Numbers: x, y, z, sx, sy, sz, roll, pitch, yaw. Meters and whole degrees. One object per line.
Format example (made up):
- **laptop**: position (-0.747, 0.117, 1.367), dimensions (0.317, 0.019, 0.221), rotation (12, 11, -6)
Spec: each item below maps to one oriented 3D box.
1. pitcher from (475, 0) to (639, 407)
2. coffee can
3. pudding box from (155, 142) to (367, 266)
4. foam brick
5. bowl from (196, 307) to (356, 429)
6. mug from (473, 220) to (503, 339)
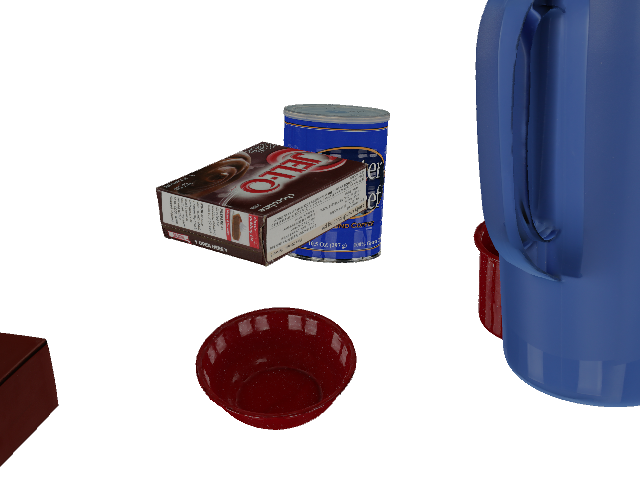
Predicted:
- **pitcher**: position (0.144, -0.038, 0.549), dimensions (0.149, 0.243, 0.145), rotation (-3, 21, -1)
- **coffee can**: position (0.012, -0.058, 1.044), dimensions (0.103, 0.140, 0.103), rotation (3, 13, -1)
- **pudding box**: position (-0.036, -0.027, 0.694), dimensions (0.090, 0.039, 0.113), rotation (14, 30, 34)
- **foam brick**: position (-0.210, 0.099, 0.668), dimensions (0.053, 0.051, 0.078), rotation (6, 29, 21)
- **bowl**: position (-0.043, 0.139, 1.081), dimensions (0.162, 0.055, 0.162), rotation (-2, 36, 2)
- **mug**: position (0.183, 0.035, 0.878), dimensions (0.117, 0.081, 0.093), rotation (16, 35, 30)
